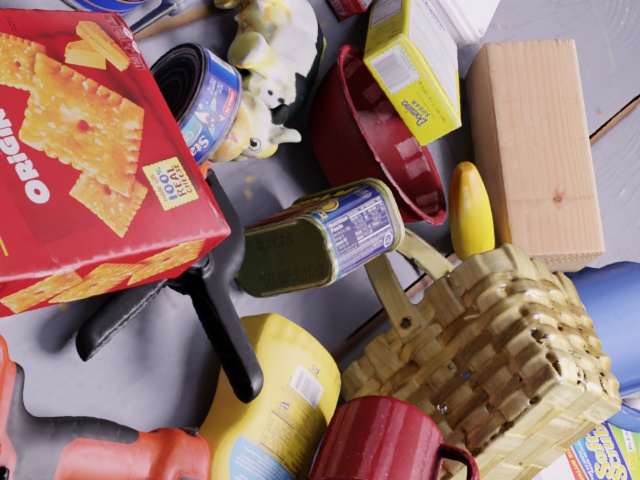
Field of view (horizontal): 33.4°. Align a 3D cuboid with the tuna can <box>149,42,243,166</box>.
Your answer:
[{"bbox_3d":[-0.092,-0.087,0.706,0.033,0.086,0.086,32,55,-37],"label":"tuna can"}]

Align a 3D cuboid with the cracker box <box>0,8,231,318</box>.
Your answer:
[{"bbox_3d":[-0.171,-0.045,0.584,0.213,0.072,0.164,-12,71,-50],"label":"cracker box"}]

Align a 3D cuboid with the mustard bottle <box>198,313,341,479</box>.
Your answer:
[{"bbox_3d":[-0.046,0.150,0.703,0.096,0.058,0.191,51,45,-37],"label":"mustard bottle"}]

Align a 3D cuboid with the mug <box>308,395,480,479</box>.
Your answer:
[{"bbox_3d":[0.047,0.157,0.700,0.081,0.117,0.093,-66,142,-49],"label":"mug"}]

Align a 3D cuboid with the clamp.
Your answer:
[{"bbox_3d":[-0.097,0.020,0.690,0.120,0.039,0.171,14,51,-30],"label":"clamp"}]

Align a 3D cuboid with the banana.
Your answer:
[{"bbox_3d":[0.129,-0.016,0.928,0.197,0.037,0.069,40,37,-79],"label":"banana"}]

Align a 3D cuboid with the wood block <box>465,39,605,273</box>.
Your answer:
[{"bbox_3d":[0.200,-0.077,1.011,0.090,0.090,0.206,-3,77,-6],"label":"wood block"}]

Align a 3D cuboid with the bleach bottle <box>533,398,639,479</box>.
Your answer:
[{"bbox_3d":[0.241,0.213,1.013,0.250,0.068,0.102,-2,79,-47],"label":"bleach bottle"}]

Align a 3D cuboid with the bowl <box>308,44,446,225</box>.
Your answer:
[{"bbox_3d":[0.038,-0.073,0.854,0.162,0.055,0.162,49,25,-32],"label":"bowl"}]

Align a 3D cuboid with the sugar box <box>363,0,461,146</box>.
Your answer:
[{"bbox_3d":[0.081,-0.161,0.920,0.093,0.048,0.176,54,20,-22],"label":"sugar box"}]

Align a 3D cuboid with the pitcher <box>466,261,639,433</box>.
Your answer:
[{"bbox_3d":[0.244,0.105,0.994,0.242,0.149,0.145,-9,98,-47],"label":"pitcher"}]

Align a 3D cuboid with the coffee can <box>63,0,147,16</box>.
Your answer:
[{"bbox_3d":[-0.108,-0.215,0.687,0.102,0.141,0.103,19,64,-45],"label":"coffee can"}]

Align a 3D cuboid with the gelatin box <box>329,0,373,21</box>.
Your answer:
[{"bbox_3d":[0.026,-0.246,0.939,0.073,0.030,0.089,55,43,-24],"label":"gelatin box"}]

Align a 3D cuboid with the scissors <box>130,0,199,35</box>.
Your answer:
[{"bbox_3d":[-0.081,-0.172,0.750,0.201,0.096,0.016,-58,140,-45],"label":"scissors"}]

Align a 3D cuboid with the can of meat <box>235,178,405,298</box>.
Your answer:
[{"bbox_3d":[-0.005,0.001,0.767,0.083,0.102,0.057,-29,101,-48],"label":"can of meat"}]

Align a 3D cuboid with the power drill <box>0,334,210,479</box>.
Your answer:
[{"bbox_3d":[-0.149,0.153,0.583,0.187,0.057,0.184,28,58,-41],"label":"power drill"}]
